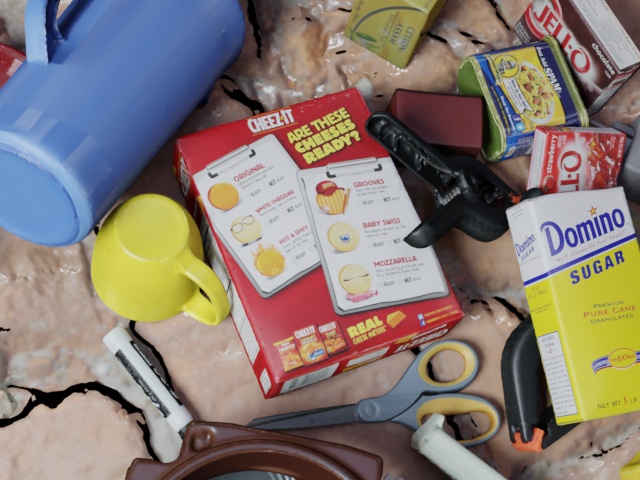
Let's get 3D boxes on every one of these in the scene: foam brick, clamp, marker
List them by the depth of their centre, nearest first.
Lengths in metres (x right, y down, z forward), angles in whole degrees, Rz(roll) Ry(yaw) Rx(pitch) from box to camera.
[{"bbox_3d":[-0.122,0.117,0.814,0.020,0.020,0.121,-36,79,-22],"label":"marker"},{"bbox_3d":[0.109,-0.031,0.862,0.171,0.039,0.120,18,54,-37],"label":"clamp"},{"bbox_3d":[0.213,0.079,0.879,0.164,0.036,0.210,22,73,-14],"label":"clamp"},{"bbox_3d":[0.097,-0.094,0.924,0.078,0.053,0.051,4,68,-8],"label":"foam brick"}]

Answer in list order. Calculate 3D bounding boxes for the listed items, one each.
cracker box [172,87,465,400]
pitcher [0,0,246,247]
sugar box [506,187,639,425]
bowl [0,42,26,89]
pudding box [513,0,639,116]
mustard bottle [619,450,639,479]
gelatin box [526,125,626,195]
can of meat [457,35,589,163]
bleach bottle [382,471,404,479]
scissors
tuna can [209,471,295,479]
[{"bbox_3d":[-0.006,0.001,0.856,0.164,0.072,0.214,-18,72,-19],"label":"cracker box"},{"bbox_3d":[-0.166,-0.119,0.799,0.149,0.145,0.242,34,50,-7],"label":"pitcher"},{"bbox_3d":[0.213,0.049,0.839,0.093,0.048,0.176,-8,80,-22],"label":"sugar box"},{"bbox_3d":[-0.265,-0.077,0.827,0.161,0.055,0.162,20,53,-29],"label":"bowl"},{"bbox_3d":[0.232,-0.177,0.962,0.039,0.090,0.113,-28,77,-21],"label":"pudding box"},{"bbox_3d":[0.319,0.233,0.810,0.058,0.096,0.192,-36,79,-22],"label":"mustard bottle"},{"bbox_3d":[0.218,-0.052,0.917,0.073,0.030,0.089,1,108,-12],"label":"gelatin box"},{"bbox_3d":[0.178,-0.124,0.949,0.083,0.057,0.102,-14,72,-14],"label":"can of meat"},{"bbox_3d":[0.138,0.262,0.769,0.251,0.068,0.102,38,28,7],"label":"bleach bottle"},{"bbox_3d":[0.047,0.118,0.848,0.201,0.016,0.096,10,69,-8],"label":"scissors"},{"bbox_3d":[-0.061,0.188,0.780,0.086,0.034,0.086,3,81,-16],"label":"tuna can"}]
